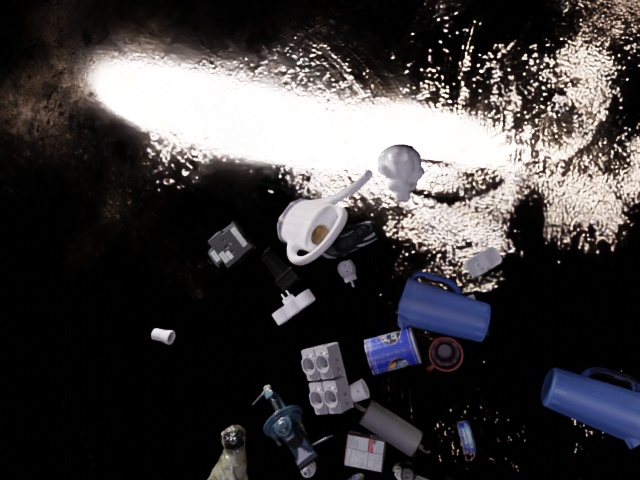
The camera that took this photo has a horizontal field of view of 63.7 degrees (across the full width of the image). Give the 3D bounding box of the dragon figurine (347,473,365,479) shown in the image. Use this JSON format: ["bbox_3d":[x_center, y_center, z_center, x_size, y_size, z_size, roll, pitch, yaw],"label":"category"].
[{"bbox_3d":[-0.009,0.842,1.464,0.409,0.123,0.241,-27,97,8],"label":"dragon figurine"}]

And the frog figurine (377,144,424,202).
[{"bbox_3d":[0.234,-0.197,1.514,0.137,0.121,0.161,12,75,-8],"label":"frog figurine"}]

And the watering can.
[{"bbox_3d":[0.005,-0.076,1.515,0.225,0.102,0.352,15,64,49],"label":"watering can"}]
